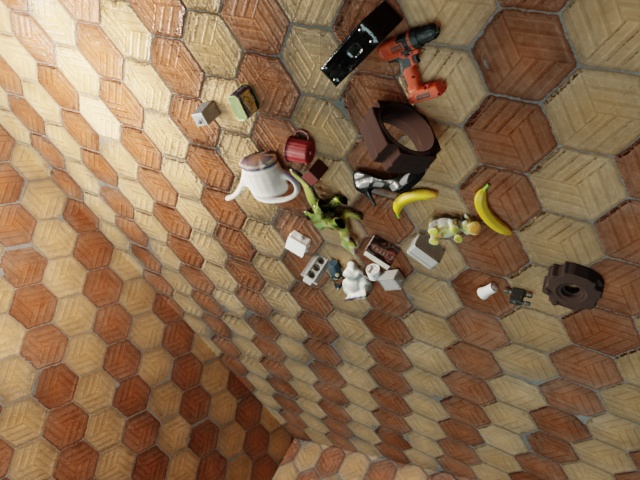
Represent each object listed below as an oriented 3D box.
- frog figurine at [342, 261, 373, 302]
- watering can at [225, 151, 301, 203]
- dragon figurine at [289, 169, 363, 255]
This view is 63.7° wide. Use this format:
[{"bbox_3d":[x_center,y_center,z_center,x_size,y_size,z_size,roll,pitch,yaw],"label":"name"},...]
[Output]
[{"bbox_3d":[0.147,0.164,2.130,0.136,0.123,0.160,-15,85,55],"label":"frog figurine"},{"bbox_3d":[-0.244,-0.227,1.961,0.347,0.106,0.219,-1,131,22],"label":"watering can"},{"bbox_3d":[0.006,-0.097,1.935,0.408,0.124,0.239,43,151,-8],"label":"dragon figurine"}]
